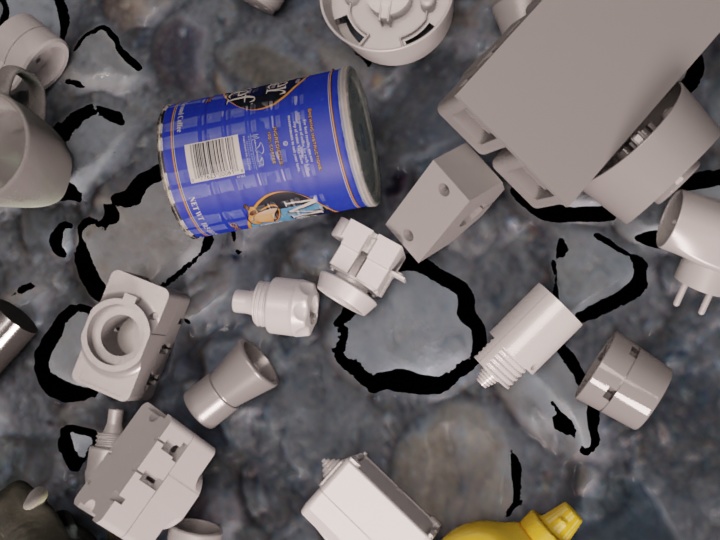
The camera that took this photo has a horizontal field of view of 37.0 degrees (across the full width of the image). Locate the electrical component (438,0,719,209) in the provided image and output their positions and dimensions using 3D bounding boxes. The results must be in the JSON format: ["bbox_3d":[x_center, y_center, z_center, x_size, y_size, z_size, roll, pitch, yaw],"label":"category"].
[{"bbox_3d":[0.154,-0.145,0.746,0.105,0.060,0.186,44,80,-9],"label":"electrical component"}]

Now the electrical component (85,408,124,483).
[{"bbox_3d":[-0.190,0.137,0.824,0.035,0.035,0.061,4,83,11],"label":"electrical component"}]

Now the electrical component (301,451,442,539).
[{"bbox_3d":[0.002,0.176,0.770,0.096,0.062,0.061,42,93,12],"label":"electrical component"}]

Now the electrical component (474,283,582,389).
[{"bbox_3d":[0.115,0.053,0.770,0.081,0.043,0.043,-45,79,4],"label":"electrical component"}]

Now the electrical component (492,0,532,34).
[{"bbox_3d":[0.125,-0.166,0.793,0.044,0.044,0.065,-12,87,9],"label":"electrical component"}]

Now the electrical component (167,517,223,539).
[{"bbox_3d":[-0.126,0.213,0.802,0.040,0.040,0.046,11,93,11],"label":"electrical component"}]

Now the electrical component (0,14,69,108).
[{"bbox_3d":[-0.305,-0.149,0.864,0.074,0.052,0.138,38,92,12],"label":"electrical component"}]

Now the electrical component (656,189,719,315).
[{"bbox_3d":[0.245,-0.007,0.750,0.077,0.043,0.079,19,107,-1],"label":"electrical component"}]

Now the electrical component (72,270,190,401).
[{"bbox_3d":[-0.175,0.050,0.819,0.050,0.056,0.089,21,88,12],"label":"electrical component"}]

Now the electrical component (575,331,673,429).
[{"bbox_3d":[0.185,0.078,0.750,0.047,0.055,0.055,32,91,8],"label":"electrical component"}]

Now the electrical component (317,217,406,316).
[{"bbox_3d":[0.000,0.000,0.797,0.066,0.048,0.055,29,83,12],"label":"electrical component"}]

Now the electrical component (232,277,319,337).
[{"bbox_3d":[-0.064,0.026,0.807,0.062,0.043,0.043,6,86,13],"label":"electrical component"}]

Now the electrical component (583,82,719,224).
[{"bbox_3d":[0.198,-0.081,0.743,0.099,0.099,0.064,-45,85,4],"label":"electrical component"}]

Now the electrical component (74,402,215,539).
[{"bbox_3d":[-0.155,0.154,0.793,0.050,0.056,0.089,14,65,53],"label":"electrical component"}]

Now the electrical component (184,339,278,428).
[{"bbox_3d":[-0.100,0.088,0.809,0.065,0.044,0.044,-39,79,9],"label":"electrical component"}]

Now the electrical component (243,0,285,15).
[{"bbox_3d":[-0.071,-0.232,0.833,0.045,0.045,0.055,30,91,12],"label":"electrical component"}]

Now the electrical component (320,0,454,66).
[{"bbox_3d":[0.023,-0.202,0.802,0.099,0.064,0.099,-1,84,10],"label":"electrical component"}]
